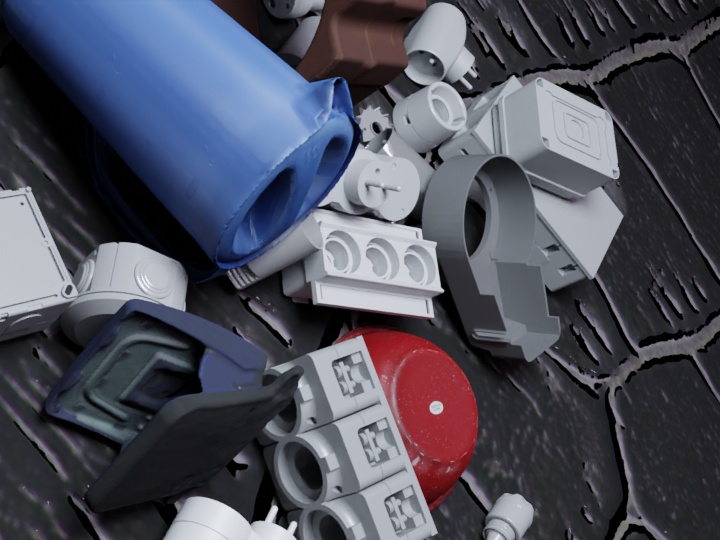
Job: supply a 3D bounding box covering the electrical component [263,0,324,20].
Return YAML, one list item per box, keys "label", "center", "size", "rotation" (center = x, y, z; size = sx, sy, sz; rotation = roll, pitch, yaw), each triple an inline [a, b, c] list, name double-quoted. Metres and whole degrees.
- label: "electrical component"
  center: [-0.053, -0.246, 0.949]
  size: [0.055, 0.045, 0.045]
  rotation: [-26, 89, -45]

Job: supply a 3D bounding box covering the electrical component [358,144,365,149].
- label: "electrical component"
  center: [-0.030, -0.107, 0.906]
  size: [0.055, 0.045, 0.045]
  rotation: [45, 48, -18]

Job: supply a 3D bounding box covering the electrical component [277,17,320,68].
- label: "electrical component"
  center: [-0.042, -0.191, 0.935]
  size: [0.043, 0.043, 0.081]
  rotation: [45, 47, -18]

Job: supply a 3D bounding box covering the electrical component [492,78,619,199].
- label: "electrical component"
  center: [0.182, -0.120, 1.007]
  size: [0.113, 0.057, 0.078]
  rotation: [17, 60, -36]

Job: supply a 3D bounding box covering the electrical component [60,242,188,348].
- label: "electrical component"
  center: [-0.154, 0.023, 0.711]
  size: [0.080, 0.080, 0.051]
  rotation: [27, 50, -31]

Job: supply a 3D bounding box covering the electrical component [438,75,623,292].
- label: "electrical component"
  center: [0.168, -0.082, 1.062]
  size: [0.186, 0.060, 0.105]
  rotation: [49, 46, -14]

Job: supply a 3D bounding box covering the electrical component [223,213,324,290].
- label: "electrical component"
  center: [-0.073, -0.017, 0.805]
  size: [0.043, 0.081, 0.043]
  rotation: [56, 17, -27]

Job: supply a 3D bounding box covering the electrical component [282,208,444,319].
- label: "electrical component"
  center: [0.000, 0.000, 0.871]
  size: [0.121, 0.063, 0.078]
  rotation: [9, 66, -39]

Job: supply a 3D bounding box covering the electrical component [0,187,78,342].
- label: "electrical component"
  center: [-0.231, -0.005, 0.671]
  size: [0.062, 0.061, 0.096]
  rotation: [-16, 75, -45]

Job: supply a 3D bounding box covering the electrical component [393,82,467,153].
- label: "electrical component"
  center: [0.067, -0.144, 1.008]
  size: [0.055, 0.047, 0.055]
  rotation: [19, 59, -35]

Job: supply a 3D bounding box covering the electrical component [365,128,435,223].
- label: "electrical component"
  center: [0.034, -0.073, 0.949]
  size: [0.077, 0.043, 0.079]
  rotation: [42, 48, -20]

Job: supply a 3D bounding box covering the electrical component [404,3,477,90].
- label: "electrical component"
  center: [0.085, -0.210, 1.057]
  size: [0.079, 0.044, 0.077]
  rotation: [41, 49, -21]

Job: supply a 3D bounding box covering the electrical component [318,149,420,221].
- label: "electrical component"
  center: [-0.001, -0.070, 0.846]
  size: [0.138, 0.074, 0.052]
  rotation: [8, 95, -45]

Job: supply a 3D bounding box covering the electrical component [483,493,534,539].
- label: "electrical component"
  center: [0.119, 0.217, 0.901]
  size: [0.035, 0.035, 0.061]
  rotation: [54, 48, -9]

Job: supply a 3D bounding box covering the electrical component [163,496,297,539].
- label: "electrical component"
  center: [-0.066, 0.196, 0.730]
  size: [0.138, 0.052, 0.073]
  rotation: [43, 48, -18]

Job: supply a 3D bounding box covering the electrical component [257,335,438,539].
- label: "electrical component"
  center: [-0.021, 0.135, 0.772]
  size: [0.062, 0.089, 0.150]
  rotation: [-15, 82, -45]
